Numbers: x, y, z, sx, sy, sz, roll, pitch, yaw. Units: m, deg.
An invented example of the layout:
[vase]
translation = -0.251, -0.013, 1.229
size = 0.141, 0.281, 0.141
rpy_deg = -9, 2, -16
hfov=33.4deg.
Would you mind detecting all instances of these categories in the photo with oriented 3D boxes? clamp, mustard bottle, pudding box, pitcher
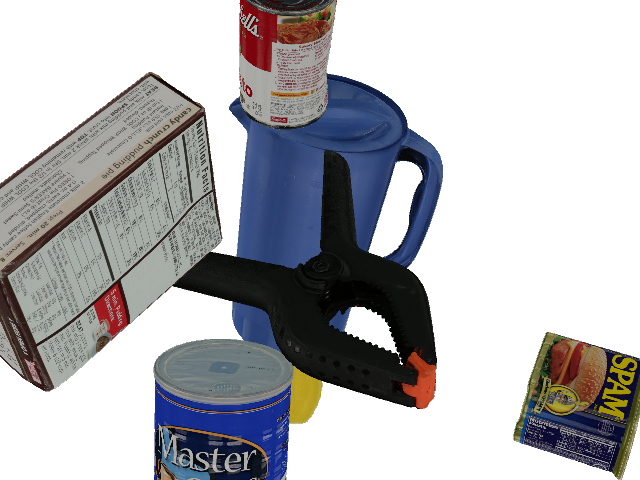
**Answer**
[clamp]
translation = -0.010, 0.030, 0.643
size = 0.164, 0.036, 0.210
rpy_deg = -23, 46, -18
[mustard bottle]
translation = -0.031, 0.103, 1.136
size = 0.058, 0.096, 0.191
rpy_deg = 0, 27, -3
[pudding box]
translation = -0.093, -0.003, 0.446
size = 0.039, 0.113, 0.090
rpy_deg = 32, -31, 23
[pitcher]
translation = -0.001, -0.013, 0.941
size = 0.144, 0.243, 0.149
rpy_deg = -14, 42, -31

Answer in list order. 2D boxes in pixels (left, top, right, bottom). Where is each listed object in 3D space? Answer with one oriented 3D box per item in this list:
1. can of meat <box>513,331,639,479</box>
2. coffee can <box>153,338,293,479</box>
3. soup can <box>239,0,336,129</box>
[can of meat]
translation = 0.202, 0.123, 0.822
size = 0.084, 0.057, 0.102
rpy_deg = 16, 40, 16
[coffee can]
translation = -0.075, 0.158, 0.803
size = 0.103, 0.140, 0.103
rpy_deg = 3, 17, -1
[soup can]
translation = -0.024, -0.139, 0.762
size = 0.068, 0.068, 0.102
rpy_deg = 2, -45, -2
